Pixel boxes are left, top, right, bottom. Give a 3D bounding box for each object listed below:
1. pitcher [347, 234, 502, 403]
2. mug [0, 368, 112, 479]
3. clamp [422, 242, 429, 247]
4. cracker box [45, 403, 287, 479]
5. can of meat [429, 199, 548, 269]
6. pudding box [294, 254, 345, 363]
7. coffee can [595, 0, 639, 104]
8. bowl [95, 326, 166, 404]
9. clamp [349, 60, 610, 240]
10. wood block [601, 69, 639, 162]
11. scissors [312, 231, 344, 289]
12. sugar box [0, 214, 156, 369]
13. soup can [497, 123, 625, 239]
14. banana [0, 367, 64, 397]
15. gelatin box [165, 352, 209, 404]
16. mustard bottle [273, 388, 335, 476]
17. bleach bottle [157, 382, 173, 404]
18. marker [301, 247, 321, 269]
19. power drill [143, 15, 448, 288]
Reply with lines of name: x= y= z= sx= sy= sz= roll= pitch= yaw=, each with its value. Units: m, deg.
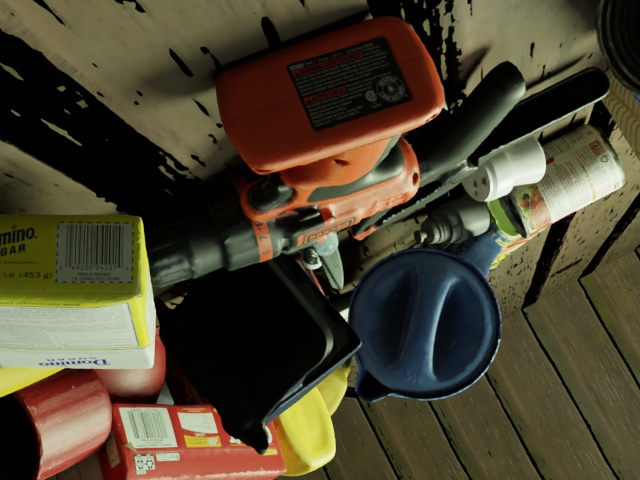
pitcher: x=0.097 y=0.085 z=1.031 sx=0.149 sy=0.145 sz=0.243 roll=-6 pitch=169 yaw=-1
mug: x=-0.217 y=0.131 z=0.782 sx=0.117 sy=0.093 sz=0.081 roll=1 pitch=-170 yaw=32
clamp: x=0.098 y=0.053 z=1.192 sx=0.120 sy=0.039 sz=0.171 roll=-46 pitch=167 yaw=-21
cracker box: x=-0.159 y=0.213 z=0.906 sx=0.163 sy=0.072 sz=0.214 roll=9 pitch=142 yaw=-44
can of meat: x=0.177 y=-0.009 z=1.109 sx=0.101 sy=0.057 sz=0.084 roll=-15 pitch=160 yaw=-48
pudding box: x=-0.010 y=0.069 z=0.938 sx=0.039 sy=0.090 sz=0.113 roll=-24 pitch=168 yaw=-9
coffee can: x=0.228 y=-0.121 z=0.641 sx=0.103 sy=0.103 sz=0.140 roll=-32 pitch=167 yaw=20
bowl: x=-0.191 y=0.134 z=0.900 sx=0.162 sy=0.055 sz=0.162 roll=-26 pitch=167 yaw=-7
clamp: x=0.090 y=-0.062 z=0.740 sx=0.210 sy=0.036 sz=0.164 roll=-33 pitch=166 yaw=26
wood block: x=0.335 y=-0.138 z=0.833 sx=0.205 sy=0.091 sz=0.090 roll=-24 pitch=168 yaw=-18
scissors: x=-0.014 y=0.003 z=0.759 sx=0.096 sy=0.016 sz=0.202 roll=-17 pitch=155 yaw=-16
sugar box: x=-0.134 y=0.032 z=0.554 sx=0.093 sy=0.048 sz=0.176 roll=2 pitch=165 yaw=-7
soup can: x=0.216 y=-0.055 z=0.971 sx=0.102 sy=0.068 sz=0.068 roll=-28 pitch=168 yaw=0
banana: x=-0.208 y=0.079 z=0.676 sx=0.197 sy=0.037 sz=0.070 roll=-16 pitch=164 yaw=-44
gelatin box: x=-0.105 y=0.123 z=0.956 sx=0.030 sy=0.089 sz=0.073 roll=-2 pitch=152 yaw=-46
mustard bottle: x=-0.070 y=0.183 z=0.997 sx=0.058 sy=0.096 sz=0.192 roll=-22 pitch=175 yaw=-43
bleach bottle: x=-0.178 y=0.177 z=1.093 sx=0.102 sy=0.068 sz=0.251 roll=-16 pitch=161 yaw=-38
marker: x=-0.005 y=0.001 z=0.836 sx=0.020 sy=0.020 sz=0.121 roll=-26 pitch=168 yaw=-7
power drill: x=-0.020 y=-0.037 z=0.563 sx=0.184 sy=0.057 sz=0.188 roll=-22 pitch=169 yaw=-13
